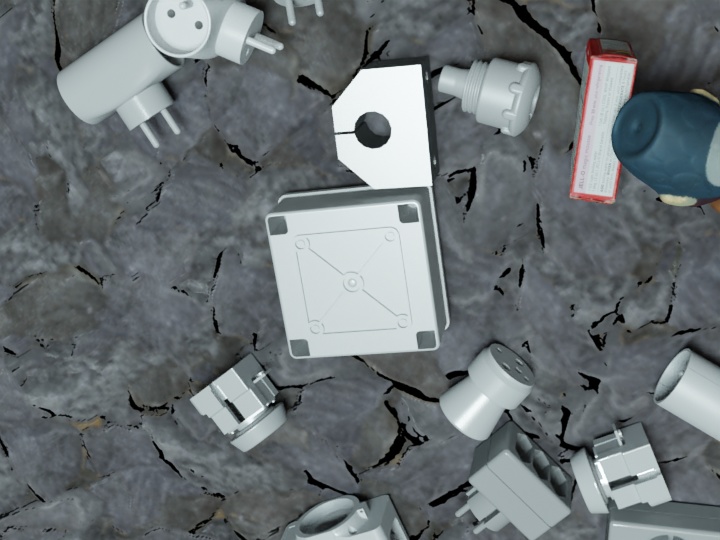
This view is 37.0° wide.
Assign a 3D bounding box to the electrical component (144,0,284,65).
[{"bbox_3d":[-0.088,-0.156,0.689,0.079,0.077,0.043,23,112,3],"label":"electrical component"}]

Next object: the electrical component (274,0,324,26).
[{"bbox_3d":[-0.040,-0.192,0.674,0.077,0.044,0.079,-14,76,16],"label":"electrical component"}]

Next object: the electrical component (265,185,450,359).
[{"bbox_3d":[0.000,0.000,0.737,0.109,0.056,0.108,-5,108,13],"label":"electrical component"}]

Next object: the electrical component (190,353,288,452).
[{"bbox_3d":[-0.086,0.100,0.799,0.066,0.048,0.055,-37,91,21],"label":"electrical component"}]

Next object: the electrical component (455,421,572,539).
[{"bbox_3d":[0.103,0.163,0.779,0.066,0.047,0.077,44,112,-5],"label":"electrical component"}]

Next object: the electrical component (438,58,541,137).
[{"bbox_3d":[0.082,-0.115,0.687,0.062,0.048,0.048,17,112,13],"label":"electrical component"}]

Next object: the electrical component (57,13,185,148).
[{"bbox_3d":[-0.153,-0.122,0.734,0.077,0.043,0.079,-29,102,20],"label":"electrical component"}]

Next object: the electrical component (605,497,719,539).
[{"bbox_3d":[0.216,0.201,0.753,0.083,0.075,0.047,4,110,11],"label":"electrical component"}]

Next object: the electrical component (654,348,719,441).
[{"bbox_3d":[0.245,0.092,0.725,0.081,0.043,0.043,31,113,0],"label":"electrical component"}]

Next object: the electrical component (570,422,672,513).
[{"bbox_3d":[0.181,0.142,0.756,0.055,0.048,0.066,-22,104,11],"label":"electrical component"}]

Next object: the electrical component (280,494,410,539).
[{"bbox_3d":[-0.014,0.210,0.819,0.089,0.050,0.055,-20,104,17],"label":"electrical component"}]

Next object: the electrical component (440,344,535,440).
[{"bbox_3d":[0.090,0.085,0.755,0.045,0.045,0.055,38,112,-3],"label":"electrical component"}]
